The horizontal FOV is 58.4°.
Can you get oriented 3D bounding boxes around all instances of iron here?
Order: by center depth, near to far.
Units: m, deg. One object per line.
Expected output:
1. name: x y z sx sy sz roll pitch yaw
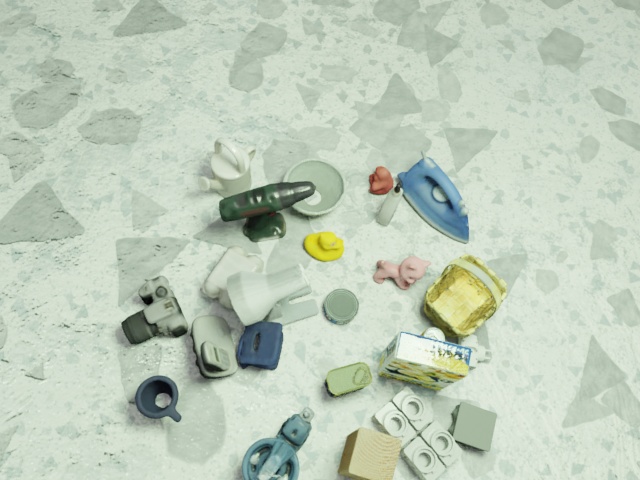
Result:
1. iron: 0.322 -0.116 1.494 0.119 0.141 0.258 -34 74 -17

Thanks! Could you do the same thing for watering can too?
1. watering can: -0.229 -0.183 1.443 0.101 0.194 0.173 21 68 4

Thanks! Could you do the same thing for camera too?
1. camera: -0.395 0.171 1.334 0.137 0.101 0.143 -26 72 -14

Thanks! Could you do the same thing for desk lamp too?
1. desk lamp: -0.105 0.125 1.318 0.203 0.213 0.118 -17 70 -11

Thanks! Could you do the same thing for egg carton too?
1. egg carton: -0.210 0.090 1.400 0.107 0.069 0.150 29 68 7

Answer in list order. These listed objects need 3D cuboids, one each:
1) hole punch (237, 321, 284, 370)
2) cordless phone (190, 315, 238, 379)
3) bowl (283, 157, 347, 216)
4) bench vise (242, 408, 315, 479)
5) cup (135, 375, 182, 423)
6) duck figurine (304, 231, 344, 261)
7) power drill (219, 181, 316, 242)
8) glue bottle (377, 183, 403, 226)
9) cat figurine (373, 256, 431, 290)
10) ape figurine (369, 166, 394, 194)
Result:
1. hole punch: -0.139 0.245 1.332 0.101 0.091 0.109 9 67 -1
2. cordless phone: -0.242 0.229 1.278 0.094 0.185 0.147 -17 70 -11
3. bowl: -0.015 -0.128 1.505 0.167 0.075 0.167 2 68 -4
4. bench vise: -0.090 0.435 1.189 0.121 0.220 0.207 18 67 3
5. cup: -0.343 0.360 1.264 0.117 0.095 0.092 41 70 11
6. duck figurine: 0.013 0.005 1.447 0.104 0.086 0.077 15 67 1
7. power drill: -0.127 -0.072 1.399 0.230 0.208 0.075 -11 69 -9
8. glue bottle: 0.185 -0.102 1.459 0.037 0.173 0.078 26 68 6
9. cat figurine: 0.205 0.072 1.420 0.128 0.118 0.067 12 67 0
10. ape figurine: 0.163 -0.165 1.527 0.076 0.092 0.078 36 69 10
